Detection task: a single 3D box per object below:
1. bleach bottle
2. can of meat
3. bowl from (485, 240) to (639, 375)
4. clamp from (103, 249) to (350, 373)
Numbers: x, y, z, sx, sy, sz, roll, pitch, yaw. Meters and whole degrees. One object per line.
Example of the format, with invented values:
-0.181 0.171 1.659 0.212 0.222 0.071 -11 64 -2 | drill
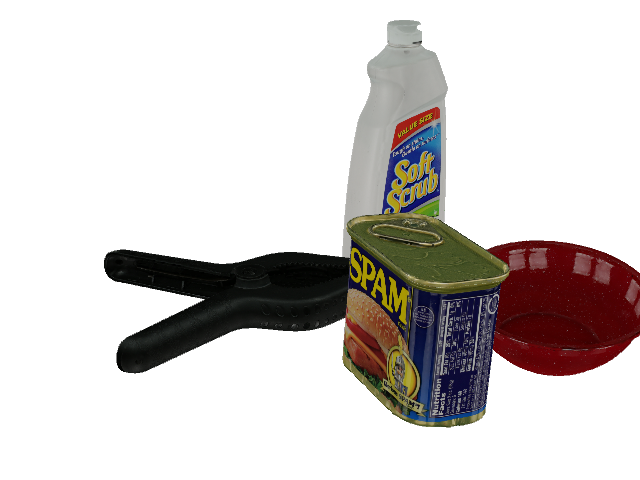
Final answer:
0.067 -0.073 0.980 0.102 0.251 0.068 -11 24 -26 | bleach bottle
0.052 0.041 0.571 0.057 0.084 0.102 -6 22 -23 | can of meat
0.191 0.063 0.881 0.162 0.055 0.162 0 31 0 | bowl
-0.059 0.036 0.785 0.209 0.036 0.165 -8 26 -19 | clamp
